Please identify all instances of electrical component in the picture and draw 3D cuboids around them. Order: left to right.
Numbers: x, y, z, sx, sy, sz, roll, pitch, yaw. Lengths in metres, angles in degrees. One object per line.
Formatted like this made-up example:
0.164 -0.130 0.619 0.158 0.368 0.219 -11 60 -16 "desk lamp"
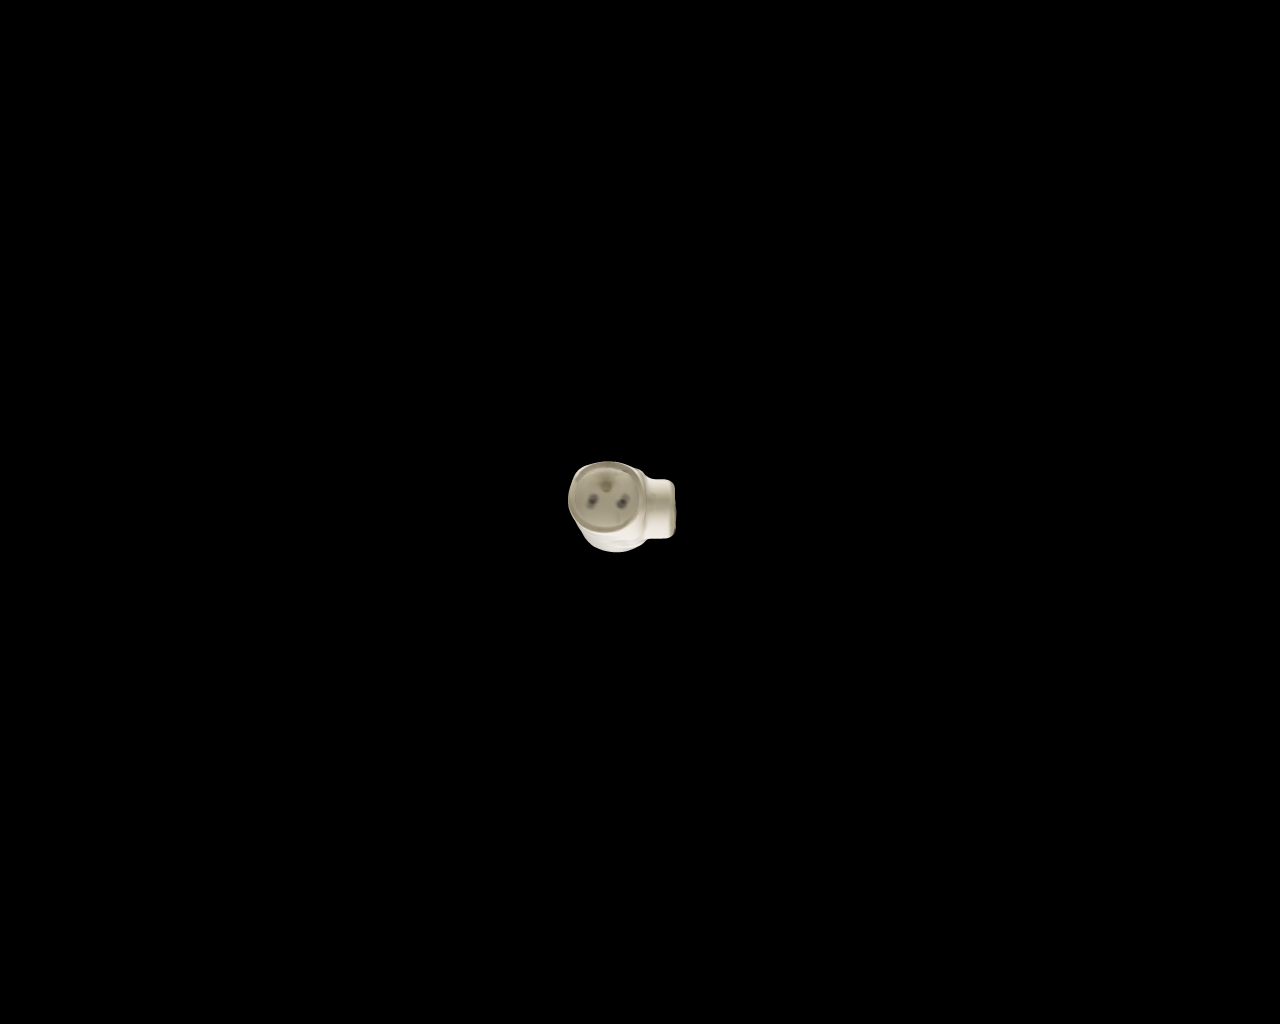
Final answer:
0.001 -0.003 0.650 0.079 0.043 0.077 -1 -11 4 "electrical component"
